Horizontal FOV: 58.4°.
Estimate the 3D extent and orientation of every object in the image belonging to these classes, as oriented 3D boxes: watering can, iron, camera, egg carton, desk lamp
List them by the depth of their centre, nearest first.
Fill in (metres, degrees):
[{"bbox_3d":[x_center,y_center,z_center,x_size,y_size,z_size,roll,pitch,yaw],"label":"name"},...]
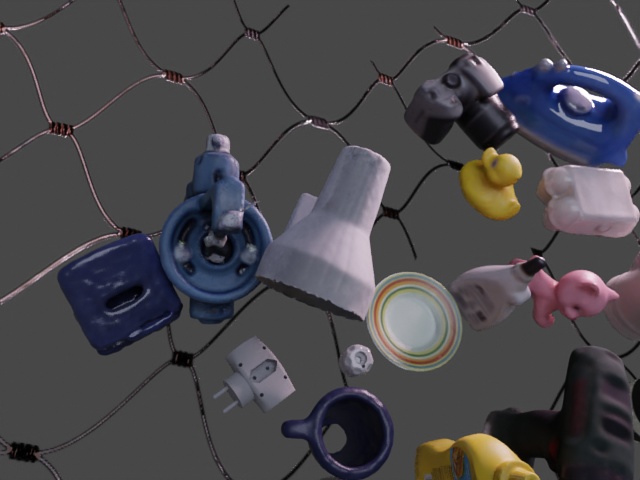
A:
[{"bbox_3d":[0.006,0.002,0.639,0.118,0.213,0.203,23,63,-6],"label":"desk lamp"},{"bbox_3d":[0.480,0.059,0.767,0.101,0.194,0.173,-27,77,-24],"label":"watering can"},{"bbox_3d":[0.225,-0.195,0.851,0.143,0.100,0.137,-35,81,-26],"label":"camera"},{"bbox_3d":[0.402,-0.056,0.862,0.150,0.069,0.107,2,67,-16],"label":"egg carton"},{"bbox_3d":[0.390,-0.217,0.886,0.258,0.141,0.119,22,63,-7],"label":"iron"}]

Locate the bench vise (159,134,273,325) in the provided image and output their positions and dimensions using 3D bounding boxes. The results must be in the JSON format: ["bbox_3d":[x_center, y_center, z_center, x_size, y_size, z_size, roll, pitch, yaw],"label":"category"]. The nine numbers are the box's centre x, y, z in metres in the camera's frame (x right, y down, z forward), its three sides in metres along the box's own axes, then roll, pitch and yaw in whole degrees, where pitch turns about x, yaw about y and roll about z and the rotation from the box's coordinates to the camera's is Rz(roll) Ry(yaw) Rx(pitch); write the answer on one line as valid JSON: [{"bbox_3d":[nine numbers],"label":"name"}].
[{"bbox_3d":[-0.119,-0.031,0.612,0.122,0.219,0.207,-15,73,-21],"label":"bench vise"}]

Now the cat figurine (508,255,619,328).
[{"bbox_3d":[0.320,0.063,0.760,0.128,0.117,0.067,35,63,0],"label":"cat figurine"}]

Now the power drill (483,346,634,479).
[{"bbox_3d":[0.254,0.233,0.618,0.075,0.208,0.230,27,63,-4],"label":"power drill"}]

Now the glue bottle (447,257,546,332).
[{"bbox_3d":[0.222,0.057,0.703,0.037,0.173,0.078,-29,78,-25],"label":"glue bottle"}]

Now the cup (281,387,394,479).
[{"bbox_3d":[0.010,0.211,0.618,0.118,0.095,0.091,7,66,-14],"label":"cup"}]

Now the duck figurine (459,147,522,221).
[{"bbox_3d":[0.257,-0.085,0.822,0.078,0.086,0.104,-28,78,-25],"label":"duck figurine"}]

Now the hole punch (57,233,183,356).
[{"bbox_3d":[-0.211,0.059,0.619,0.109,0.091,0.101,-28,78,-25],"label":"hole punch"}]
